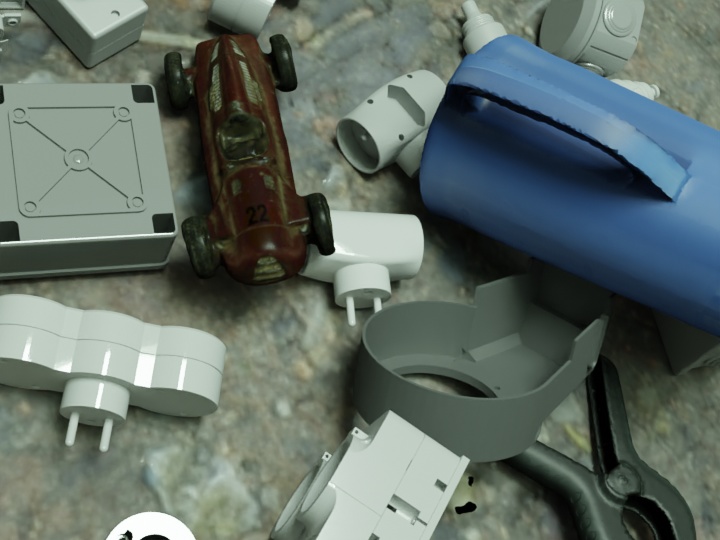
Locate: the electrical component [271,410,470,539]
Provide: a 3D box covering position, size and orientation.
[{"bbox_3d":[-0.026,0.173,0.578,0.060,0.105,0.186,35,60,-3],"label":"electrical component"}]

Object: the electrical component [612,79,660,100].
[{"bbox_3d":[0.202,-0.129,0.838,0.078,0.040,0.040,-21,76,-27],"label":"electrical component"}]

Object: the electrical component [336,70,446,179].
[{"bbox_3d":[0.037,-0.091,0.756,0.077,0.043,0.079,-37,83,-30],"label":"electrical component"}]

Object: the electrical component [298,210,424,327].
[{"bbox_3d":[0.000,0.000,0.701,0.077,0.044,0.079,2,67,-20],"label":"electrical component"}]

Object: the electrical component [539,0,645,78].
[{"bbox_3d":[0.178,-0.189,0.834,0.051,0.080,0.080,15,62,-20],"label":"electrical component"}]

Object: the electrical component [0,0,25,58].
[{"bbox_3d":[-0.252,-0.168,0.682,0.081,0.042,0.063,-6,71,-22],"label":"electrical component"}]

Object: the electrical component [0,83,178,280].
[{"bbox_3d":[-0.174,-0.055,0.653,0.109,0.056,0.108,-4,69,-22],"label":"electrical component"}]

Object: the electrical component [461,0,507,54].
[{"bbox_3d":[0.094,-0.179,0.823,0.035,0.035,0.061,-13,69,-25],"label":"electrical component"}]

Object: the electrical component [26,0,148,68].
[{"bbox_3d":[-0.182,-0.191,0.699,0.083,0.075,0.047,48,60,4],"label":"electrical component"}]

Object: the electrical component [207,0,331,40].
[{"bbox_3d":[-0.050,-0.219,0.776,0.074,0.052,0.138,25,61,-9],"label":"electrical component"}]

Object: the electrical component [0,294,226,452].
[{"bbox_3d":[-0.148,0.066,0.610,0.138,0.052,0.073,13,64,-15],"label":"electrical component"}]

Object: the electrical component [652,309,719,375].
[{"bbox_3d":[0.247,0.017,0.757,0.048,0.099,0.099,-9,69,-13],"label":"electrical component"}]
